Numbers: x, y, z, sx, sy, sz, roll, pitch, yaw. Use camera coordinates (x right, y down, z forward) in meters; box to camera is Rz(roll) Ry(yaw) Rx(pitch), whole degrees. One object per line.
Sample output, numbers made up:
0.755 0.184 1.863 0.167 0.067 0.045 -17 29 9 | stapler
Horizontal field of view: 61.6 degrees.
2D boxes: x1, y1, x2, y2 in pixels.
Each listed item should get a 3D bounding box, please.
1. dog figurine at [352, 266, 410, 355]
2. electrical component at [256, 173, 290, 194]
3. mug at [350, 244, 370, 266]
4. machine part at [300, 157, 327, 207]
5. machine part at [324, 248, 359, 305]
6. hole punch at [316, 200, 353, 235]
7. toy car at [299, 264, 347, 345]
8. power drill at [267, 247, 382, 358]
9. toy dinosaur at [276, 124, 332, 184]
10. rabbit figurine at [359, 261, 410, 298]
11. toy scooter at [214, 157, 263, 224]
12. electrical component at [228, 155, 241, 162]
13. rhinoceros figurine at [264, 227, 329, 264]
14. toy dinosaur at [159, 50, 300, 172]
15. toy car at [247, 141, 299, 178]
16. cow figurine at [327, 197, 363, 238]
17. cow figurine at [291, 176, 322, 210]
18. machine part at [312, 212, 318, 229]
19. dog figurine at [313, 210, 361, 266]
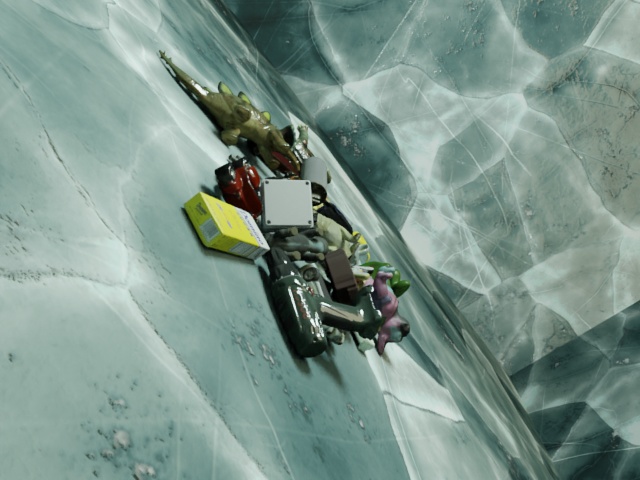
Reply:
0.136 0.181 1.395 0.108 0.192 0.219 -35 123 -81 | dog figurine
-0.116 -0.118 1.349 0.119 0.047 0.075 -24 71 -35 | electrical component
0.089 0.040 1.539 0.107 0.110 0.080 -89 172 -72 | mug
-0.019 -0.163 1.483 0.079 0.079 0.243 48 22 -24 | machine part
0.055 0.109 1.248 0.179 0.056 0.179 165 -92 -87 | machine part
0.020 -0.037 1.505 0.142 0.116 0.092 52 6 -11 | hole punch
0.004 0.134 1.140 0.073 0.056 0.202 50 14 -46 | toy car
0.008 0.113 1.024 0.207 0.086 0.232 15 42 -33 | power drill
-0.050 -0.236 1.758 0.404 0.131 0.192 53 25 -23 | toy dinosaur
0.170 0.140 1.545 0.121 0.159 0.170 55 -6 51 | rabbit figurine
-0.159 -0.100 1.120 0.135 0.075 0.184 61 9 -11 | toy scooter
-0.187 -0.172 1.312 0.094 0.021 0.063 36 23 -53 | electrical component
-0.045 0.019 1.163 0.190 0.112 0.073 3 75 -56 | rhinoceros figurine
-0.220 -0.324 1.409 0.471 0.105 0.199 36 18 -33 | toy dinosaur
-0.137 -0.240 1.584 0.202 0.053 0.089 39 24 -34 | toy car
0.065 -0.037 1.707 0.194 0.085 0.127 46 10 -41 | cow figurine
-0.027 -0.119 1.593 0.167 0.068 0.098 48 0 4 | cow figurine
-0.038 -0.031 1.277 0.039 0.084 0.139 15 -13 -11 | machine part
-0.001 -0.008 1.426 0.191 0.121 0.172 36 -33 15 | dog figurine
